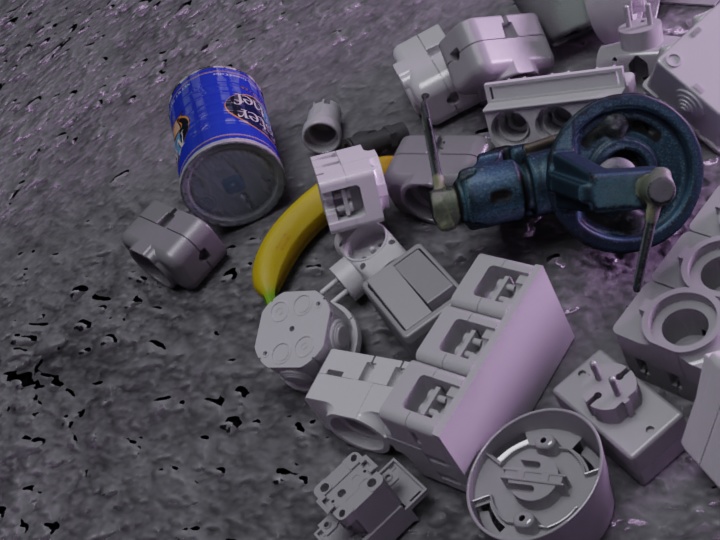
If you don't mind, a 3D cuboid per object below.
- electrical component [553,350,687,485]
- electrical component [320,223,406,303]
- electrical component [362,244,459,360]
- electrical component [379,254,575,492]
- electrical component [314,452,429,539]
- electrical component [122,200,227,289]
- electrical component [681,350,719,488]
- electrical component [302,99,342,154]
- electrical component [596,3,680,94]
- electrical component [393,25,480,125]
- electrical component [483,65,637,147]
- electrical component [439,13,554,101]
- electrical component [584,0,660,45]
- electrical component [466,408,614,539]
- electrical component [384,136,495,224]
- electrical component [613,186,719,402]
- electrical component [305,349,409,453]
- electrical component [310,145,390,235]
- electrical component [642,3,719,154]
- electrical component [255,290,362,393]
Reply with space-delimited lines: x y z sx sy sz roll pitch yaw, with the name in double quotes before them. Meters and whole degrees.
"electrical component" 0.173 0.089 0.729 0.047 0.075 0.083 -39 43 -7
"electrical component" 0.000 0.000 0.933 0.079 0.044 0.077 -40 42 -4
"electrical component" 0.053 0.032 0.861 0.062 0.061 0.096 -36 43 -4
"electrical component" 0.085 0.074 0.783 0.062 0.089 0.150 15 60 39
"electrical component" 0.003 0.167 0.765 0.081 0.063 0.042 -42 44 -11
"electrical component" -0.185 -0.022 1.054 0.095 0.053 0.059 22 65 41
"electrical component" 0.246 0.094 0.674 0.062 0.096 0.061 -11 39 -21
"electrical component" -0.037 -0.147 1.094 0.040 0.040 0.046 -15 39 18
"electrical component" 0.248 -0.195 0.943 0.077 0.079 0.043 1 33 31
"electrical component" 0.071 -0.190 1.059 0.059 0.053 0.095 -27 43 6
"electrical component" 0.178 -0.138 0.940 0.121 0.078 0.063 -2 29 28
"electrical component" 0.128 -0.196 0.994 0.095 0.054 0.059 -12 76 -30
"electrical component" 0.245 -0.258 0.988 0.064 0.099 0.099 -7 48 33
"electrical component" 0.120 0.144 0.717 0.099 0.064 0.099 -16 45 17
"electrical component" 0.073 -0.080 0.958 0.095 0.053 0.059 4 54 33
"electrical component" 0.259 0.016 0.756 0.089 0.061 0.150 24 66 42
"electrical component" 0.009 0.103 0.829 0.089 0.050 0.055 7 55 34
"electrical component" -0.008 -0.073 0.942 0.056 0.050 0.089 -14 21 -2
"electrical component" 0.296 -0.159 0.877 0.100 0.048 0.099 -42 74 -10
"electrical component" -0.044 0.058 0.891 0.080 0.051 0.080 -14 59 25
